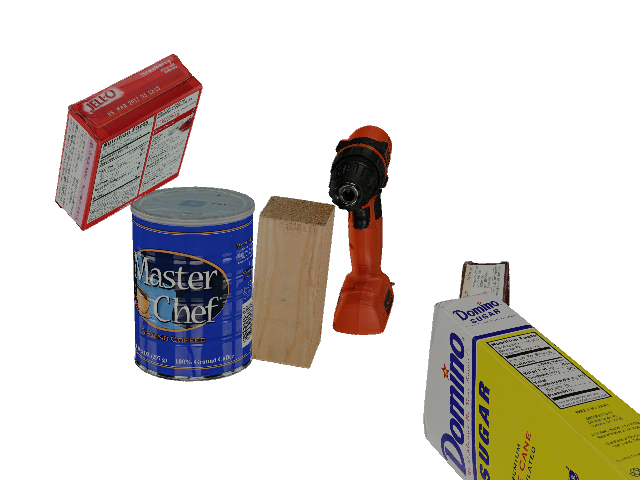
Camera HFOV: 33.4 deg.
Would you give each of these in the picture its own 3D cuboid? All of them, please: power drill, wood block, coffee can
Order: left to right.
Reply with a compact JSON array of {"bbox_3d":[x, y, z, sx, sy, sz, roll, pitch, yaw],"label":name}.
[{"bbox_3d":[-0.107,0.034,0.903,0.103,0.140,0.103,1,17,-1],"label":"coffee can"},{"bbox_3d":[-0.040,0.055,1.441,0.090,0.206,0.090,9,22,6],"label":"wood block"},{"bbox_3d":[0.041,-0.007,1.042,0.057,0.188,0.184,4,20,10],"label":"power drill"}]

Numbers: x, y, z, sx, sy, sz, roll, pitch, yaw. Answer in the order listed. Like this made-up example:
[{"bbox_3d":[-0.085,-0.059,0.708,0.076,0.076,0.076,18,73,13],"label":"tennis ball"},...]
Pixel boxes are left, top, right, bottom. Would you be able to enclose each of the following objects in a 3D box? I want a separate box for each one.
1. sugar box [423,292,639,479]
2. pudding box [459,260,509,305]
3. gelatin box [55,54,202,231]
[{"bbox_3d":[0.114,0.107,0.545,0.048,0.093,0.176,-11,28,-25],"label":"sugar box"},{"bbox_3d":[0.118,0.076,0.780,0.039,0.090,0.113,2,23,8],"label":"pudding box"},{"bbox_3d":[-0.109,-0.054,0.597,0.073,0.030,0.089,-35,-17,-33],"label":"gelatin box"}]
